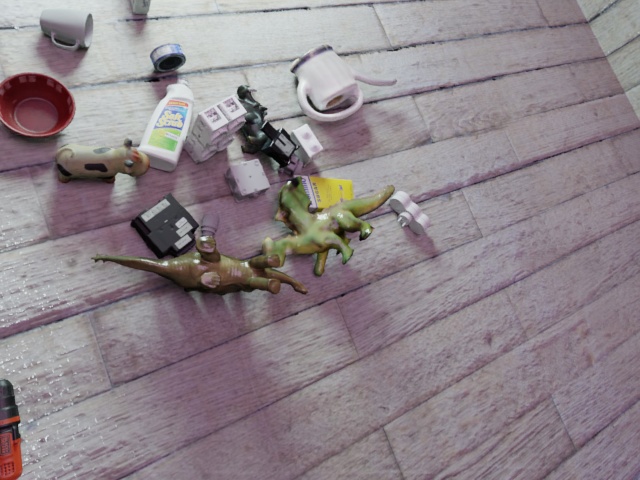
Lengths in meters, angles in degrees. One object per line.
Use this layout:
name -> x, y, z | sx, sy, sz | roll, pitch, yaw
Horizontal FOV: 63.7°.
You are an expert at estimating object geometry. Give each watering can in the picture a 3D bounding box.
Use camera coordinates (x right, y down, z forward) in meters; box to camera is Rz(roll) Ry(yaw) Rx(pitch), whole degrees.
watering can -> 0.058, -0.477, 1.522 | 0.352, 0.225, 0.102 | -34, -2, -29

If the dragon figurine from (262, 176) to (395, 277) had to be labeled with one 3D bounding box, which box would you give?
dragon figurine -> 0.004, -0.067, 1.326 | 0.241, 0.417, 0.121 | 43, -24, -10
